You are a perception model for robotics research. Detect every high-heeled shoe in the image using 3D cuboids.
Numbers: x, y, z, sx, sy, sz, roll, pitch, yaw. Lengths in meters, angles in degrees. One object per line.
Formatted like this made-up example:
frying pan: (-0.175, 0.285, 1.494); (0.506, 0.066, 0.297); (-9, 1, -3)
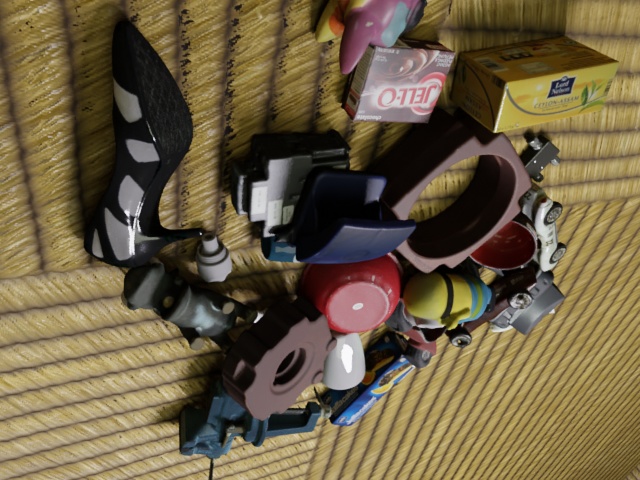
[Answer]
high-heeled shoe: (-0.205, -0.082, 0.542); (0.145, 0.086, 0.248); (-3, 117, 13)

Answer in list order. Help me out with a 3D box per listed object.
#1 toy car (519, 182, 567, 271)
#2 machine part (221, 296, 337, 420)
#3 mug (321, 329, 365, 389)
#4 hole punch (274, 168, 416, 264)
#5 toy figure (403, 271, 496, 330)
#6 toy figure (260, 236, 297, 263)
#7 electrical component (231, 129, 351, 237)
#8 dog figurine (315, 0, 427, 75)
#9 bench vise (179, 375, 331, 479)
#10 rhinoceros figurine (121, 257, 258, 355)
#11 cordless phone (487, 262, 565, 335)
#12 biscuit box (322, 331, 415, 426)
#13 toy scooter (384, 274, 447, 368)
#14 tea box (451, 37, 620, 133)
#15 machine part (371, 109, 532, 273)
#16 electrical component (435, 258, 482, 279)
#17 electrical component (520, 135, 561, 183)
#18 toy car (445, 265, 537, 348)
toy car: (0.361, -0.023, 0.892); (0.056, 0.074, 0.201); (-35, 137, 1)
machine part: (-0.053, 0.166, 0.748); (0.179, 0.056, 0.179); (-32, 139, -33)
mug: (0.021, 0.183, 0.889); (0.110, 0.081, 0.107); (-10, 122, -14)
hole punch: (0.034, -0.011, 0.626); (0.142, 0.092, 0.115); (-3, 134, -33)
toy figure: (0.200, 0.087, 0.833); (0.180, 0.089, 0.082); (-5, 174, -37)
toy figure: (-0.002, -0.002, 0.719); (0.154, 0.058, 0.064); (-7, 170, -27)
electrical component: (-0.037, -0.067, 0.638); (0.134, 0.058, 0.114); (-8, 130, -23)
dog figurine: (0.030, -0.264, 0.465); (0.191, 0.109, 0.219); (1, 130, -32)
bench vise: (-0.103, 0.296, 0.879); (0.240, 0.129, 0.223); (5, 118, -20)
rhinoceros figurine: (-0.160, 0.079, 0.670); (0.073, 0.112, 0.190); (-53, 148, -1)
cordless phone: (0.343, 0.088, 0.995); (0.184, 0.089, 0.146); (25, 115, -29)
biscuit box: (0.091, 0.264, 1.006); (0.059, 0.063, 0.202); (25, 113, -41)
toy scooter: (0.176, 0.121, 0.915); (0.135, 0.075, 0.183); (-45, 127, -19)
tea box: (0.262, -0.195, 0.664); (0.170, 0.098, 0.068); (-13, 133, -17)
machine part: (0.173, -0.065, 0.740); (0.201, 0.087, 0.201); (-42, 138, 11)
electrical component: (0.240, 0.050, 0.915); (0.078, 0.045, 0.102); (-27, 142, 36)
electrical component: (0.330, -0.124, 0.822); (0.094, 0.021, 0.063); (22, 116, -42)
toy car: (0.285, 0.107, 0.928); (0.053, 0.089, 0.202); (31, 130, -14)
